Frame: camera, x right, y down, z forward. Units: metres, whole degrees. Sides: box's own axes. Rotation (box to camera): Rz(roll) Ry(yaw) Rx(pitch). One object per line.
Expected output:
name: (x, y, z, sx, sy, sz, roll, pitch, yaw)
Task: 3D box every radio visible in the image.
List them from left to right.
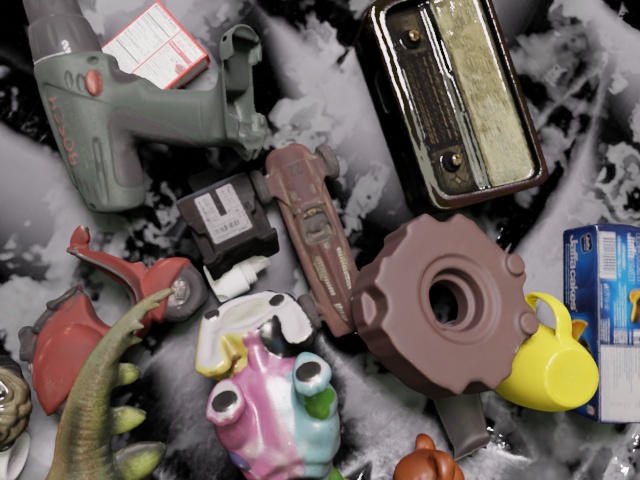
radio: (0.130, -0.145, 0.557, 0.131, 0.073, 0.229, -18, 88, -9)

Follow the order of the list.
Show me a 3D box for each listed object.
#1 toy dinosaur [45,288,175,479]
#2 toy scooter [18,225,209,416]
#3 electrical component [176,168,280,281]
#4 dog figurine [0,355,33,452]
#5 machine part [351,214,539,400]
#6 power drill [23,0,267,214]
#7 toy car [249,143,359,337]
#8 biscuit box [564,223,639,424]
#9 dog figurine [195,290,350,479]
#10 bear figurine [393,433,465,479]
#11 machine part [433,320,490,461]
toy dinosaur: (-0.200, 0.269, 0.449, 0.198, 0.105, 0.470, 1, 103, -25)
toy scooter: (-0.207, 0.066, 0.498, 0.135, 0.075, 0.184, 43, 79, -3)
electrical component: (-0.093, -0.029, 0.511, 0.075, 0.047, 0.119, -22, 66, -9)
dog figurine: (-0.348, 0.099, 0.466, 0.190, 0.121, 0.172, 2, 70, -19)
machine part: (0.121, 0.061, 0.515, 0.179, 0.056, 0.179, 6, 71, -18)
power drill: (-0.157, -0.140, 0.477, 0.207, 0.086, 0.231, -3, 103, 8)
toy car: (-0.001, -0.002, 0.542, 0.089, 0.053, 0.202, -20, 88, -11)
biscuit box: (0.302, 0.085, 0.569, 0.059, 0.063, 0.202, 3, 85, -7)
dog figurine: (-0.031, 0.179, 0.503, 0.108, 0.192, 0.218, -19, 122, -8)
bear figurine: (0.087, 0.293, 0.498, 0.132, 0.120, 0.195, -13, 86, -5)
machine part: (0.140, 0.153, 0.556, 0.084, 0.039, 0.138, -12, 86, -13)
